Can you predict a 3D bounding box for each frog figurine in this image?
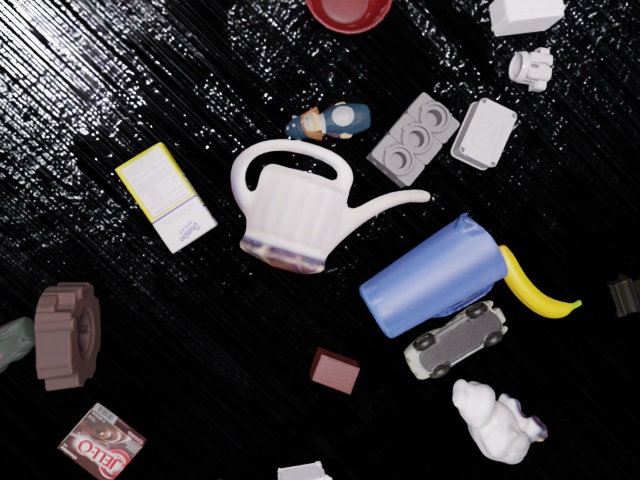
[{"bbox_3d":[0.294,0.321,0.912,0.158,0.140,0.120,19,119,-24],"label":"frog figurine"}]

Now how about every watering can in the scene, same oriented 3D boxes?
[{"bbox_3d":[0.003,-0.045,0.900,0.348,0.104,0.224,17,89,0],"label":"watering can"}]
